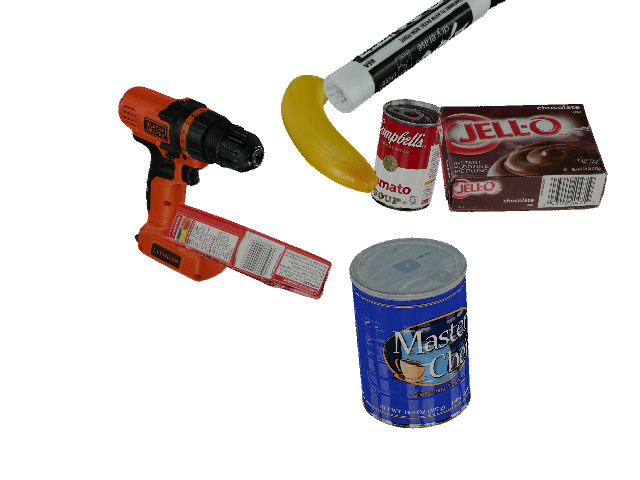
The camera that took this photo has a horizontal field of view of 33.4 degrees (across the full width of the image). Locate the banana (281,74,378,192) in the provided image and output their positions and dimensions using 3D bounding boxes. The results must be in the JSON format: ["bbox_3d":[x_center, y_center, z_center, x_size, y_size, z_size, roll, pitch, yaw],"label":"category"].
[{"bbox_3d":[0.002,-0.101,0.927,0.069,0.037,0.198,-2,35,-6],"label":"banana"}]

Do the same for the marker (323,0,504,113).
[{"bbox_3d":[0.051,-0.098,0.494,0.121,0.020,0.020,-37,16,-22],"label":"marker"}]

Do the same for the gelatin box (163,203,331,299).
[{"bbox_3d":[-0.047,0.008,0.712,0.073,0.030,0.089,21,-2,43],"label":"gelatin box"}]

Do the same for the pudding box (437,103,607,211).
[{"bbox_3d":[0.147,-0.063,0.794,0.113,0.039,0.090,0,42,-1],"label":"pudding box"}]

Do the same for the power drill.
[{"bbox_3d":[-0.133,-0.055,1.111,0.185,0.188,0.057,26,37,33],"label":"power drill"}]

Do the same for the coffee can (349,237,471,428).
[{"bbox_3d":[0.083,0.082,0.964,0.103,0.140,0.103,-5,27,2],"label":"coffee can"}]

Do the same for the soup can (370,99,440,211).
[{"bbox_3d":[0.093,-0.091,1.137,0.068,0.102,0.068,6,29,-3],"label":"soup can"}]
